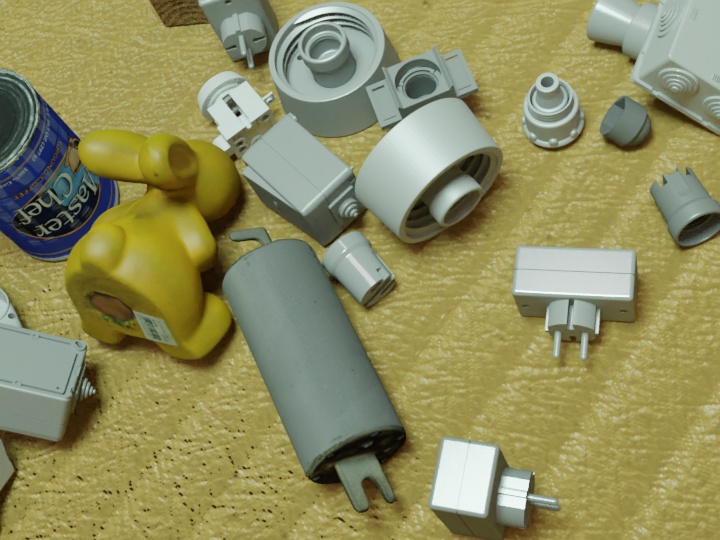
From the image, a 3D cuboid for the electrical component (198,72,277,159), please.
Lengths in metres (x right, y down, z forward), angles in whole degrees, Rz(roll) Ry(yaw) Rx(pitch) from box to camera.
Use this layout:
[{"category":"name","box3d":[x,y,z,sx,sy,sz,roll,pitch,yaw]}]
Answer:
[{"category":"electrical component","box3d":[-0.105,-0.133,0.905,0.066,0.048,0.055,-37,70,-4]}]

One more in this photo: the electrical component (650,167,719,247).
[{"category":"electrical component","box3d":[0.235,-0.046,0.776,0.040,0.040,0.046,-24,56,4]}]

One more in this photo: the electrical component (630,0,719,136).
[{"category":"electrical component","box3d":[0.261,-0.162,0.793,0.100,0.048,0.099,28,73,-12]}]

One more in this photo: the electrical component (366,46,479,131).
[{"category":"electrical component","box3d":[0.051,-0.136,0.853,0.081,0.063,0.042,-21,64,5]}]

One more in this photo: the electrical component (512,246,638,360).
[{"category":"electrical component","box3d":[0.151,0.027,0.760,0.083,0.047,0.075,3,69,17]}]

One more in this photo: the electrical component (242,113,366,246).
[{"category":"electrical component","box3d":[-0.041,-0.064,0.846,0.061,0.061,0.096,-44,63,-7]}]

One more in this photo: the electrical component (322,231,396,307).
[{"category":"electrical component","box3d":[0.000,0.000,0.819,0.040,0.040,0.046,-39,67,-5]}]

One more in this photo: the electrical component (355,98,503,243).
[{"category":"electrical component","box3d":[0.057,-0.067,0.798,0.108,0.108,0.060,-38,69,-4]}]

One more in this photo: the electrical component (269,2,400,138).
[{"category":"electrical component","box3d":[-0.024,-0.172,0.891,0.108,0.060,0.108,-6,65,13]}]

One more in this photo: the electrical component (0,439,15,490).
[{"category":"electrical component","box3d":[-0.334,0.153,0.822,0.121,0.078,0.063,5,38,18]}]

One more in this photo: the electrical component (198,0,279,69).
[{"category":"electrical component","box3d":[-0.101,-0.207,0.916,0.047,0.083,0.075,-16,63,8]}]

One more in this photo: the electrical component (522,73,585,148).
[{"category":"electrical component","box3d":[0.146,-0.127,0.823,0.048,0.062,0.048,-6,65,13]}]

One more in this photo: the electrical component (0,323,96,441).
[{"category":"electrical component","box3d":[-0.251,0.088,0.819,0.096,0.061,0.061,15,39,-10]}]

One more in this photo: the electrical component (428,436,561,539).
[{"category":"electrical component","box3d":[0.092,0.147,0.700,0.076,0.083,0.047,6,68,18]}]

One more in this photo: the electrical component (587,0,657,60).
[{"category":"electrical component","box3d":[0.213,-0.191,0.845,0.055,0.045,0.045,32,78,25]}]

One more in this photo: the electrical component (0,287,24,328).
[{"category":"electrical component","box3d":[-0.320,0.049,0.872,0.079,0.044,0.077,-27,59,-25]}]
